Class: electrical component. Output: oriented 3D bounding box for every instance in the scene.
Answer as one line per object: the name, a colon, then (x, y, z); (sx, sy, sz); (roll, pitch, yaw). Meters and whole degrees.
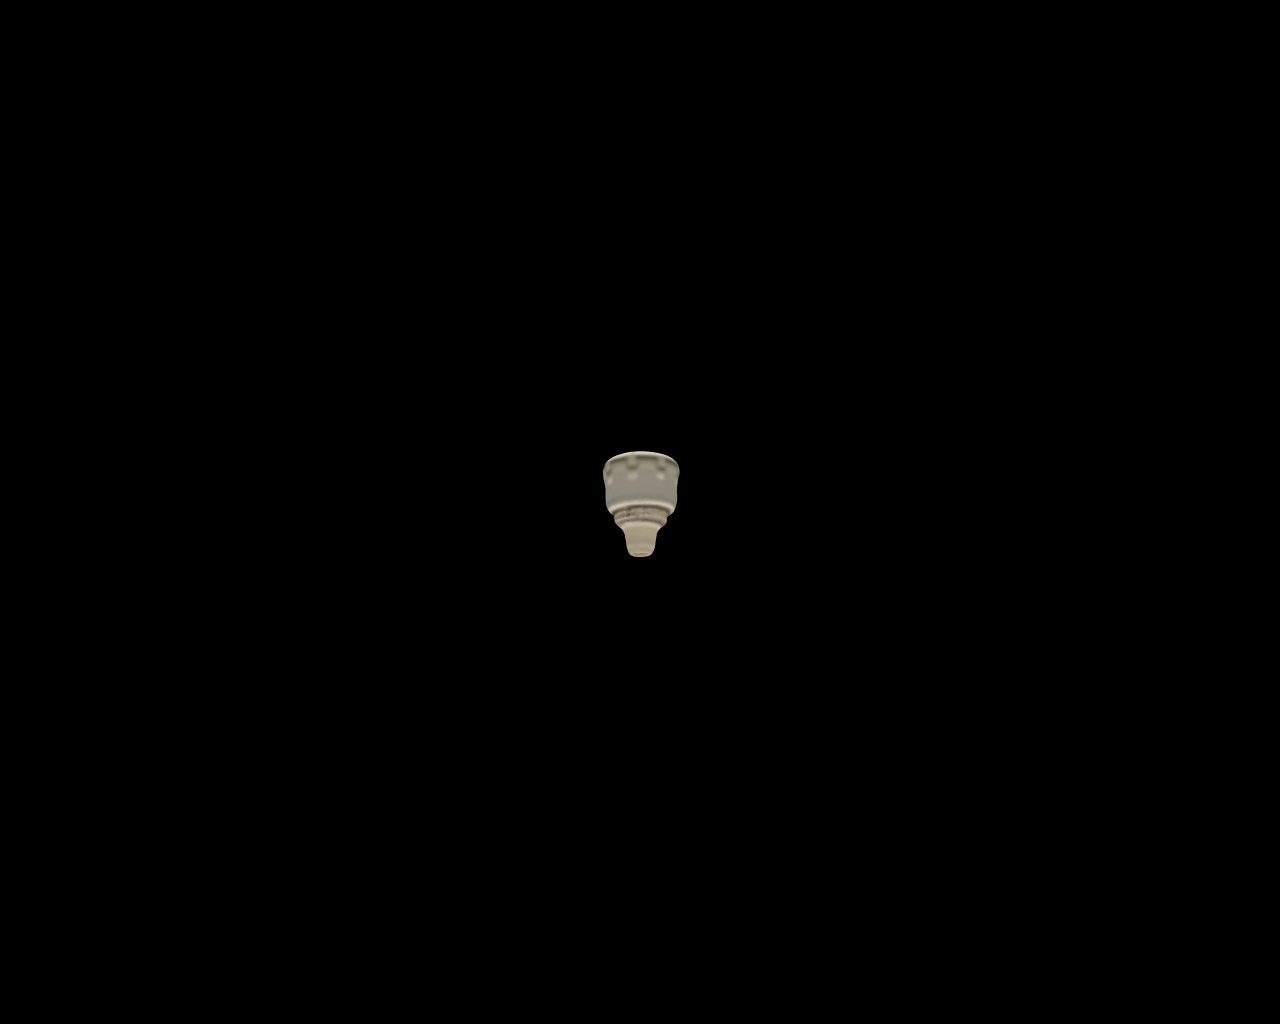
electrical component: (0.001, -0.003, 0.650); (0.048, 0.062, 0.048); (0, -18, 0)
